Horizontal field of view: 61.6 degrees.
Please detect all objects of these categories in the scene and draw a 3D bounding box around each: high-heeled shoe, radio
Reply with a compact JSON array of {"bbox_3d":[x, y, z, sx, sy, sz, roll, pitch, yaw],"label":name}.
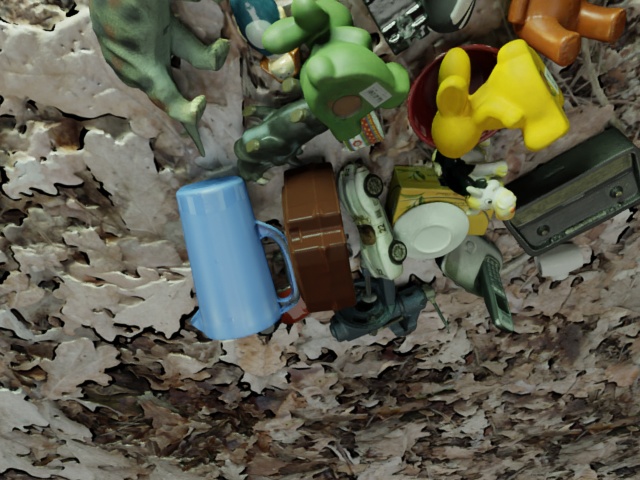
[{"bbox_3d":[0.195,-0.376,0.645,0.145,0.086,0.248,8,121,-49],"label":"high-heeled shoe"},{"bbox_3d":[0.425,-0.074,0.914,0.230,0.073,0.131,-30,127,19],"label":"radio"}]

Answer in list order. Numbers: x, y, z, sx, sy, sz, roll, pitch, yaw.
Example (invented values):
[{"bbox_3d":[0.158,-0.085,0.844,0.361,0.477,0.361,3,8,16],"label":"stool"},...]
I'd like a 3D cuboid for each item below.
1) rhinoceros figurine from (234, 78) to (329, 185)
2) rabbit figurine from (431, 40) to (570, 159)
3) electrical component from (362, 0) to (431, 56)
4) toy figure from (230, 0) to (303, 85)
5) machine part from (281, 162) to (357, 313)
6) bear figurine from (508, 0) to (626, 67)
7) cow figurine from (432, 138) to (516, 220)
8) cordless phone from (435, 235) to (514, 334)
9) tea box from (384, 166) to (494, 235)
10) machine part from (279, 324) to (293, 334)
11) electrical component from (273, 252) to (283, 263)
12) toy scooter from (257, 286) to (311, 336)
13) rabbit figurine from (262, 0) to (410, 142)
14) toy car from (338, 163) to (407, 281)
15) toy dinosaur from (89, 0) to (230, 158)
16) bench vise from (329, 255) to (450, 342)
[{"bbox_3d":[-0.058,-0.151,0.778,0.190,0.073,0.112,-31,155,33],"label":"rhinoceros figurine"},{"bbox_3d":[0.217,-0.171,0.713,0.162,0.122,0.173,35,137,-27],"label":"rabbit figurine"},{"bbox_3d":[0.074,-0.301,0.641,0.058,0.134,0.114,-28,129,15],"label":"electrical component"},{"bbox_3d":[-0.063,-0.260,0.717,0.064,0.058,0.154,9,146,40],"label":"toy figure"},{"bbox_3d":[-0.002,-0.003,0.846,0.087,0.201,0.201,-9,131,2],"label":"machine part"},{"bbox_3d":[0.298,-0.334,0.648,0.120,0.132,0.195,-27,138,-17],"label":"bear figurine"},{"bbox_3d":[0.231,-0.093,0.816,0.098,0.167,0.068,-10,136,1],"label":"cow figurine"},{"bbox_3d":[0.276,0.074,0.954,0.146,0.184,0.089,32,125,-29],"label":"cordless phone"},{"bbox_3d":[0.202,-0.065,0.902,0.170,0.068,0.098,0,131,-7],"label":"tea box"},{"bbox_3d":[-0.120,0.153,1.077,0.139,0.039,0.084,9,124,-12],"label":"machine part"},{"bbox_3d":[-0.036,0.025,0.985,0.094,0.021,0.063,-30,127,20],"label":"electrical component"},{"bbox_3d":[-0.049,0.106,1.003,0.184,0.135,0.075,-29,103,-4],"label":"toy scooter"},{"bbox_3d":[0.007,-0.231,0.667,0.159,0.170,0.121,14,141,-41],"label":"rabbit figurine"},{"bbox_3d":[0.083,-0.028,0.875,0.056,0.074,0.201,-28,103,-24],"label":"toy car"},{"bbox_3d":[-0.216,-0.270,0.656,0.192,0.131,0.404,24,137,4],"label":"toy dinosaur"},{"bbox_3d":[0.118,0.104,1.010,0.224,0.129,0.240,-12,135,1],"label":"bench vise"}]
